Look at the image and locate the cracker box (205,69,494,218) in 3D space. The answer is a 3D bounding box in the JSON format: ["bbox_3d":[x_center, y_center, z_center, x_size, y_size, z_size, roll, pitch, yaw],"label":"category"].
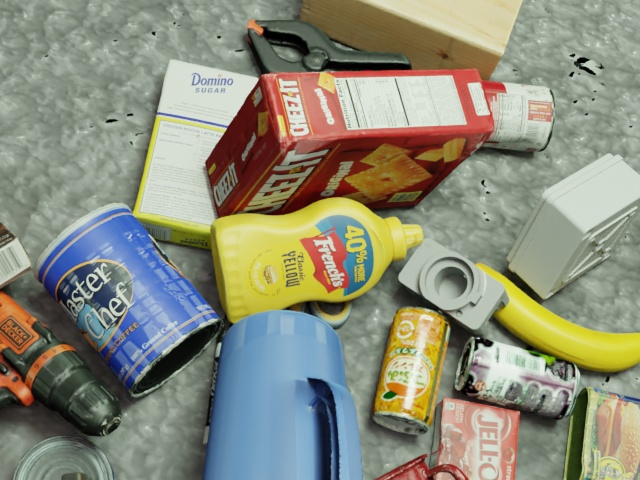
[{"bbox_3d":[0.025,-0.082,0.960,0.213,0.164,0.072,-6,70,-26],"label":"cracker box"}]

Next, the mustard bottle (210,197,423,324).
[{"bbox_3d":[0.001,0.012,0.967,0.191,0.058,0.096,-11,110,-12],"label":"mustard bottle"}]

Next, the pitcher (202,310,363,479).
[{"bbox_3d":[-0.027,0.174,0.855,0.149,0.145,0.243,-10,48,11],"label":"pitcher"}]

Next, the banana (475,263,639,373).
[{"bbox_3d":[0.230,0.083,1.019,0.198,0.037,0.069,20,49,-2],"label":"banana"}]

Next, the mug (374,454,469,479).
[{"bbox_3d":[0.079,0.232,0.898,0.117,0.093,0.081,-32,79,18],"label":"mug"}]

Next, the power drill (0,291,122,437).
[{"bbox_3d":[-0.281,0.148,0.885,0.185,0.057,0.187,35,64,27],"label":"power drill"}]

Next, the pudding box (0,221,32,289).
[{"bbox_3d":[-0.320,0.025,0.933,0.113,0.039,0.090,-32,35,-21],"label":"pudding box"}]

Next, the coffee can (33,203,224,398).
[{"bbox_3d":[-0.167,0.052,0.934,0.102,0.103,0.140,-37,78,-20],"label":"coffee can"}]

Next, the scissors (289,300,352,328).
[{"bbox_3d":[-0.007,0.001,1.026,0.096,0.016,0.201,13,67,-5],"label":"scissors"}]

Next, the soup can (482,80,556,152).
[{"bbox_3d":[0.178,-0.126,1.076,0.102,0.068,0.068,5,68,-7],"label":"soup can"}]

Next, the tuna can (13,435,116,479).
[{"bbox_3d":[-0.216,0.209,0.901,0.086,0.034,0.086,3,68,-7],"label":"tuna can"}]

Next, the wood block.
[{"bbox_3d":[0.092,-0.239,1.097,0.206,0.091,0.090,22,67,0],"label":"wood block"}]

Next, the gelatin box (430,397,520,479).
[{"bbox_3d":[0.139,0.192,0.962,0.073,0.030,0.089,12,67,-4],"label":"gelatin box"}]

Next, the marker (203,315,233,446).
[{"bbox_3d":[-0.089,0.125,0.961,0.020,0.020,0.121,7,68,-6],"label":"marker"}]

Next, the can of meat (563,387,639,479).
[{"bbox_3d":[0.272,0.190,0.969,0.084,0.057,0.102,13,67,-1],"label":"can of meat"}]

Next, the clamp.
[{"bbox_3d":[-0.004,-0.165,1.082,0.171,0.039,0.120,22,63,8],"label":"clamp"}]

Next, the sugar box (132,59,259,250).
[{"bbox_3d":[-0.119,-0.083,1.028,0.093,0.048,0.176,12,63,-5],"label":"sugar box"}]
